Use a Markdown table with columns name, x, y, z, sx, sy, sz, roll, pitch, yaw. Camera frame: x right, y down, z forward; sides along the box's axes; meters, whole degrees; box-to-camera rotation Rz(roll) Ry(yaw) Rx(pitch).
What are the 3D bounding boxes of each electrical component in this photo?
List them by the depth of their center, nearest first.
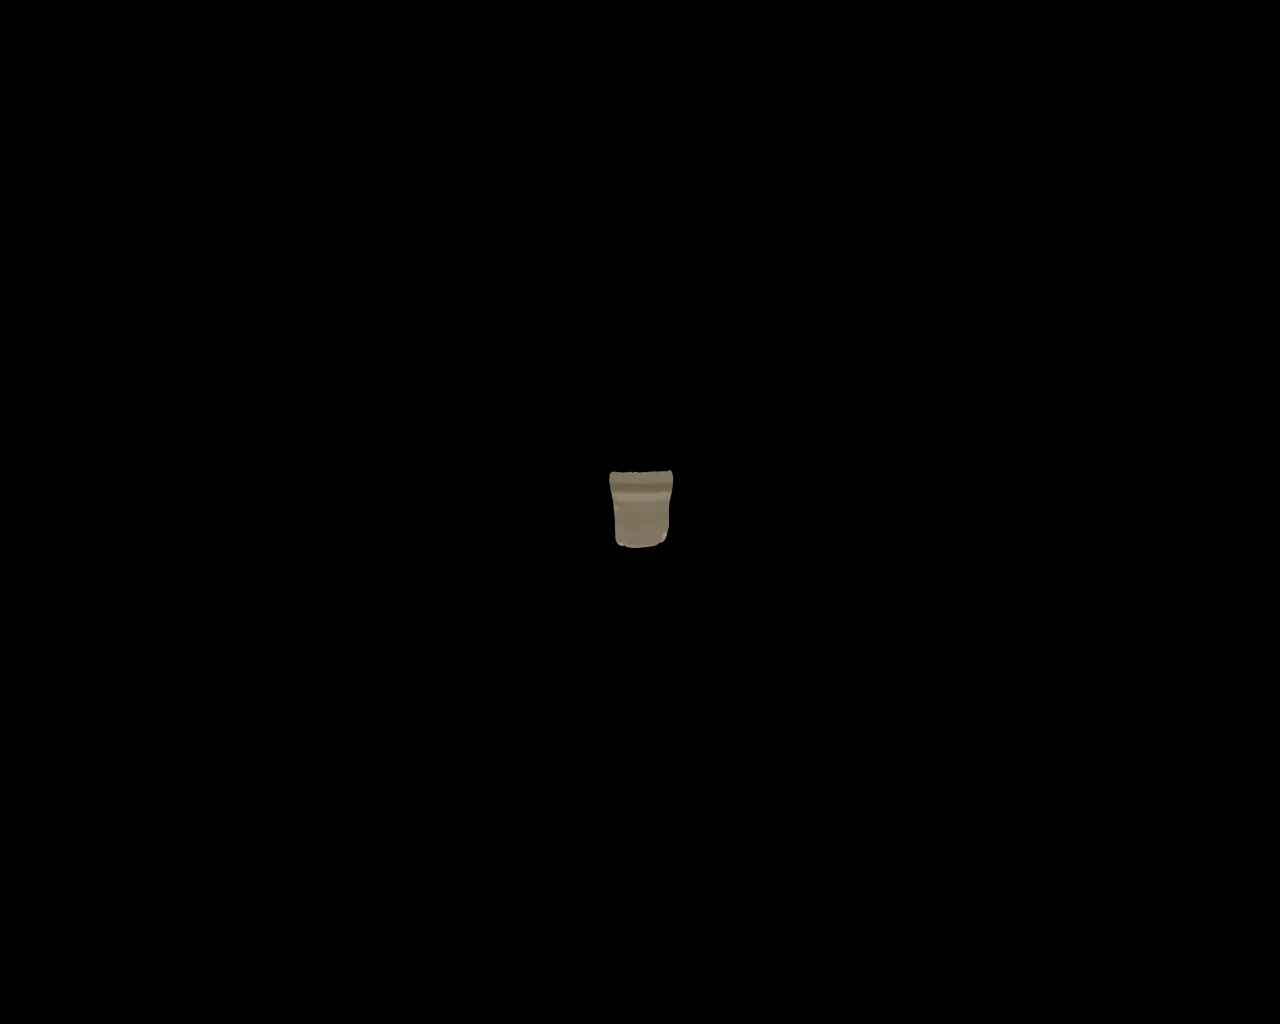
| name | x | y | z | sx | sy | sz | roll | pitch | yaw |
| --- | --- | --- | --- | --- | --- | --- | --- | --- | --- |
| electrical component | 0.001 | -0.003 | 0.650 | 0.040 | 0.046 | 0.040 | 0 | 2 | 0 |
